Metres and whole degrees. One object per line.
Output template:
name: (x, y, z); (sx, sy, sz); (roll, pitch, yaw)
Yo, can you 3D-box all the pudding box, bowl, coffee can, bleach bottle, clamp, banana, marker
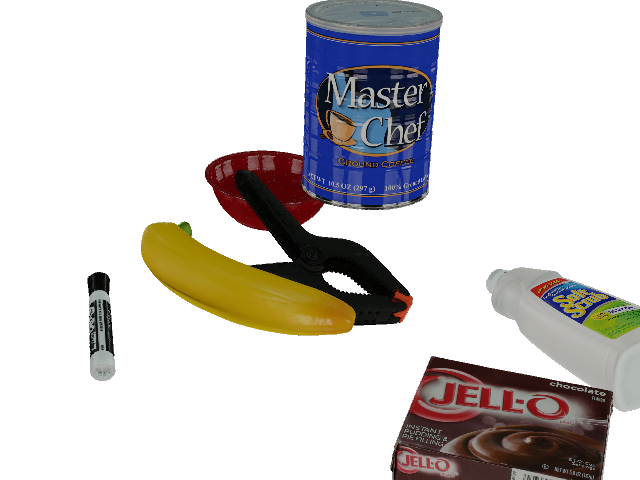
pudding box: (0.106, 0.113, 0.610); (0.113, 0.039, 0.090); (11, 30, 14)
bowl: (-0.061, -0.055, 1.292); (0.162, 0.055, 0.162); (4, 26, -2)
coffee can: (0.038, -0.107, 0.822); (0.103, 0.140, 0.103); (2, 24, -1)
bleach bottle: (0.241, 0.080, 1.044); (0.102, 0.068, 0.251); (-16, 22, -24)
clamp: (-0.020, 0.030, 0.978); (0.210, 0.036, 0.164); (28, 48, 5)
banana: (-0.064, 0.021, 0.699); (0.069, 0.037, 0.198); (-20, 32, -34)
marker: (-0.177, 0.066, 0.860); (0.020, 0.020, 0.121); (0, 35, -14)
